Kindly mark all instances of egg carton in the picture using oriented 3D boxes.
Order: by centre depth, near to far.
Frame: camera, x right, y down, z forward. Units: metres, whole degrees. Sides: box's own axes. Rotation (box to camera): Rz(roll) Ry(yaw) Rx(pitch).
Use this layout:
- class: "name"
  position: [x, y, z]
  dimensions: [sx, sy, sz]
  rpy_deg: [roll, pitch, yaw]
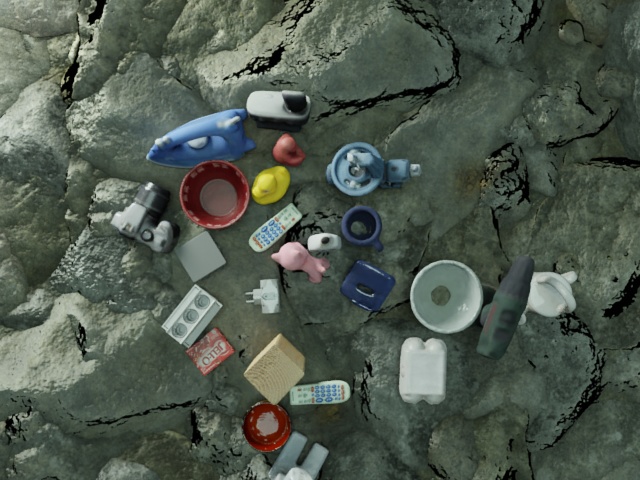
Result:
- class: "egg carton"
  position: [0.236, 0.300, 1.315]
  dimensions: [0.107, 0.069, 0.150]
  rpy_deg: [2, 86, -1]

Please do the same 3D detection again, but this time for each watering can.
- class: "watering can"
  position: [0.498, 0.126, 1.270]
  dimensions: [0.101, 0.194, 0.173]
  rpy_deg: [34, 86, 1]

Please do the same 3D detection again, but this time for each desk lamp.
- class: "desk lamp"
  position: [-0.072, 0.541, 1.221]
  dimensions: [0.118, 0.213, 0.203]
  rpy_deg: [29, 86, 1]

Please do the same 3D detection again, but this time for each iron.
- class: "iron"
  position: [-0.284, -0.230, 1.299]
  dimensions: [0.258, 0.141, 0.119]
  rpy_deg: [-16, 87, -2]

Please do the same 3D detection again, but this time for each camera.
- class: "camera"
  position: [-0.386, -0.057, 1.306]
  dimensions: [0.143, 0.100, 0.137]
  rpy_deg: [27, 86, 1]

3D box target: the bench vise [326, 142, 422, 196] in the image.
- class: "bench vise"
  position: [0.119, -0.171, 1.266]
  dimensions: [0.207, 0.219, 0.121]
  rpy_deg: [-18, 87, -2]

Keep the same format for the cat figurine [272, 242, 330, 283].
- class: "cat figurine"
  position: [-0.041, 0.047, 1.299]
  dimensions: [0.128, 0.117, 0.067]
  rpy_deg: [26, 86, 1]

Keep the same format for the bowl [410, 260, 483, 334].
- class: "bowl"
  position: [0.285, 0.131, 1.324]
  dimensions: [0.167, 0.074, 0.167]
  rpy_deg: [0, 86, -1]

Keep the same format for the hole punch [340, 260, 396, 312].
- class: "hole punch"
  position: [0.109, 0.107, 1.313]
  dimensions: [0.108, 0.091, 0.101]
  rpy_deg: [28, 86, 1]

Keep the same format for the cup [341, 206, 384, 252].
- class: "cup"
  position: [0.102, -0.019, 1.319]
  dimensions: [0.092, 0.095, 0.118]
  rpy_deg: [-40, 88, -3]

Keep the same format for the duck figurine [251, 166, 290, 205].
- class: "duck figurine"
  position: [-0.116, -0.131, 1.325]
  dimensions: [0.104, 0.086, 0.077]
  rpy_deg: [-42, 88, -3]

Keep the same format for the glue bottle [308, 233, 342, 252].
- class: "glue bottle"
  position: [0.012, 0.005, 1.276]
  dimensions: [0.078, 0.173, 0.037]
  rpy_deg: [-3, 86, -1]

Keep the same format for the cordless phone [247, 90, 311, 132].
- class: "cordless phone"
  position: [-0.094, -0.312, 1.287]
  dimensions: [0.147, 0.185, 0.094]
  rpy_deg: [2, 86, -1]

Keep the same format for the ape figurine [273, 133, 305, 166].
- class: "ape figurine"
  position: [-0.073, -0.212, 1.327]
  dimensions: [0.076, 0.092, 0.078]
  rpy_deg: [-7, 87, -2]

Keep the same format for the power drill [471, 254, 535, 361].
- class: "power drill"
  position: [0.390, 0.144, 1.259]
  dimensions: [0.075, 0.208, 0.230]
  rpy_deg: [17, 86, 0]
